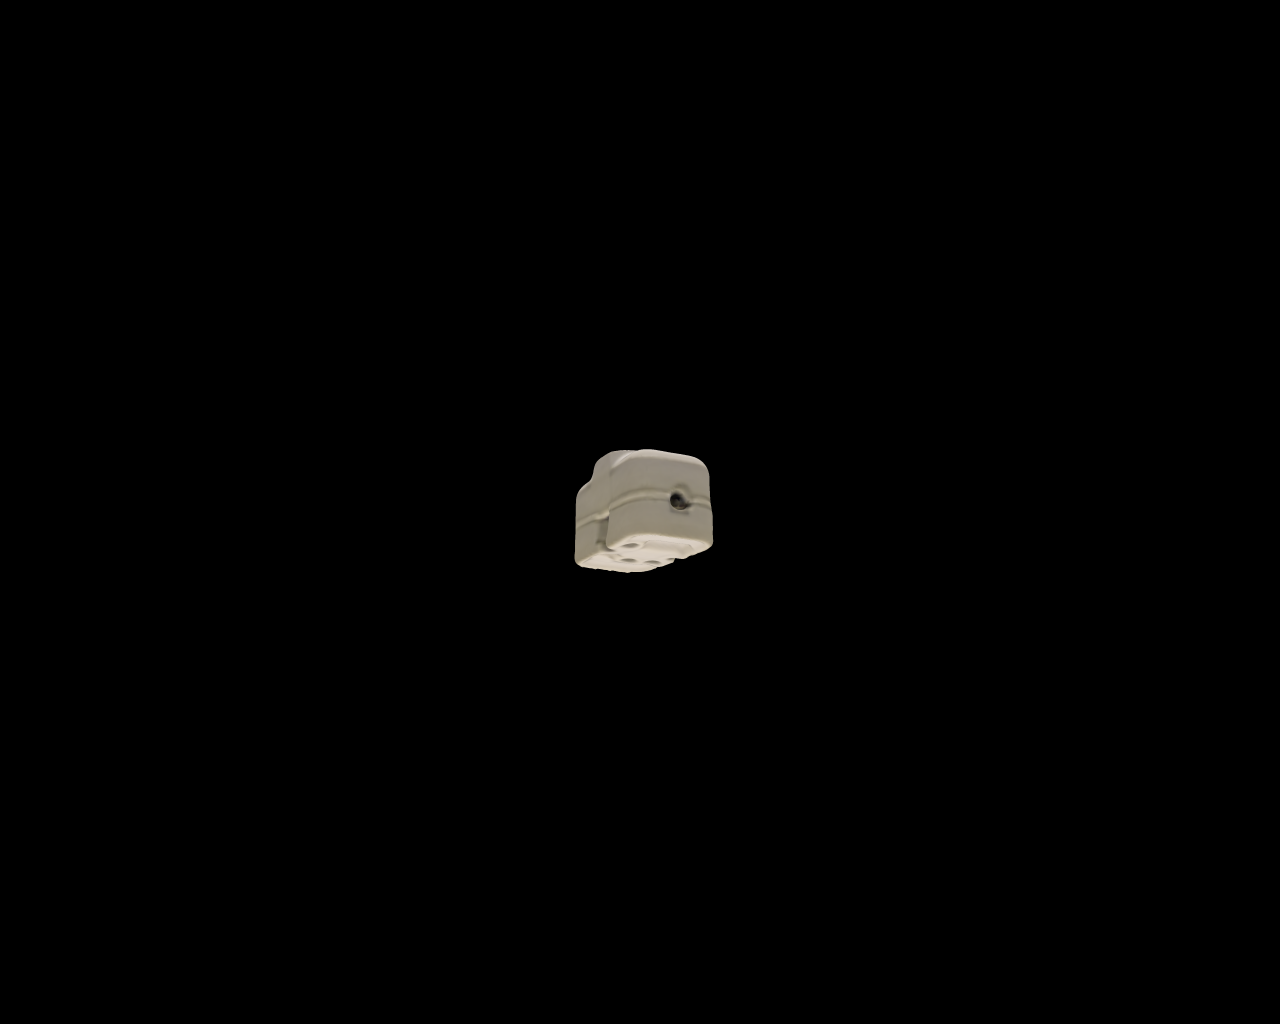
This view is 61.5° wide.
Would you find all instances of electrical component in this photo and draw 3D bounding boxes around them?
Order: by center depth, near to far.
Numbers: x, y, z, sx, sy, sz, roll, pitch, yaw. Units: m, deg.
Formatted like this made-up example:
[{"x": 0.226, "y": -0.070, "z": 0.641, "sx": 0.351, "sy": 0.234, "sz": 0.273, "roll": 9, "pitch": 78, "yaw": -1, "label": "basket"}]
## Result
[{"x": 0.001, "y": -0.003, "z": 0.650, "sx": 0.054, "sy": 0.059, "sz": 0.095, "roll": 8, "pitch": -18, "yaw": -27, "label": "electrical component"}]
